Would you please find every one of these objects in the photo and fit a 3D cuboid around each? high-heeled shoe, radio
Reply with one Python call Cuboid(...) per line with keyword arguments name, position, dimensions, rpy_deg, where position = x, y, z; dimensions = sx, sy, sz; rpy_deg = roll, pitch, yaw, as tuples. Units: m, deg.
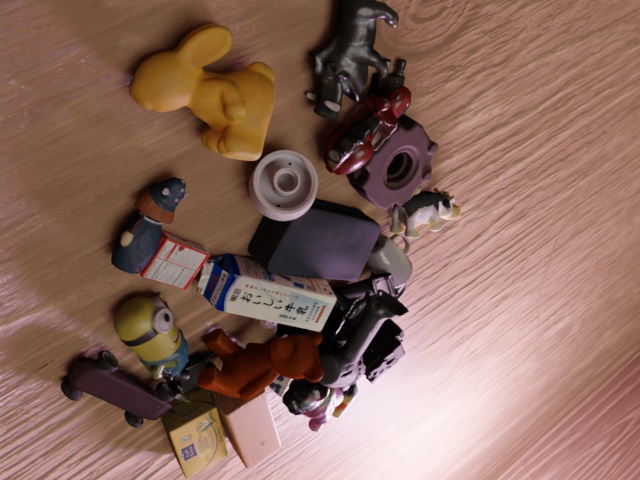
Cuboid(name="high-heeled shoe", position=(0.093, 0.154, 1.138), dimensions=(0.249, 0.086, 0.145), rpy_deg=(-34, 160, -40))
Cuboid(name="radio", position=(-0.002, -0.003, 0.968), dimensions=(0.229, 0.073, 0.131), rpy_deg=(9, 113, -45))

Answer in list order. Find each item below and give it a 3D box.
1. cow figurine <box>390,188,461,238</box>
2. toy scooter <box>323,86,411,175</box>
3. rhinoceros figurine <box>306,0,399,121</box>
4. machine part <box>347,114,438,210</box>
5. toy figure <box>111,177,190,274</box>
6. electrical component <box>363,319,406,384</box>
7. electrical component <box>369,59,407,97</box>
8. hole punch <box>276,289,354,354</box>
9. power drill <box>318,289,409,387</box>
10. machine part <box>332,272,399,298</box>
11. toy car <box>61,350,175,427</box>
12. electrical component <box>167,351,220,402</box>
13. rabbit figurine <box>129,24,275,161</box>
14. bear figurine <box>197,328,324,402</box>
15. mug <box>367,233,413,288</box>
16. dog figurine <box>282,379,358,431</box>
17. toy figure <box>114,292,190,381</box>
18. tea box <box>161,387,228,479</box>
Cuboid(name="cow figurine", position=(0.222, -0.069, 1.108), dimensions=(0.167, 0.068, 0.098), rpy_deg=(-19, 118, -30))
Cuboid(name="toy scooter", position=(0.072, -0.175, 0.848), dimensions=(0.184, 0.075, 0.135), rpy_deg=(-44, 179, 11))
Cuboid(name="rhinoceros figurine", position=(0.043, -0.272, 0.801), dimensions=(0.112, 0.073, 0.190), rpy_deg=(-3, 122, -40))
Cuboid(name="machine part", position=(0.135, -0.141, 0.989), dimensions=(0.179, 0.056, 0.179), rpy_deg=(-20, 131, -25))
Cuboid(name="toy figure", position=(-0.243, -0.026, 0.763), dimensions=(0.058, 0.064, 0.154), rpy_deg=(30, 96, -9))
Cuboid(name="electrical component", position=(0.125, 0.237, 1.219), dimensions=(0.134, 0.115, 0.058), rpy_deg=(-41, 142, -11))
Cuboid(name="electrical component", position=(0.115, -0.258, 0.909), dimensions=(0.063, 0.021, 0.093), rpy_deg=(-11, 126, -34))
Cuboid(name="hole punch", position=(-0.006, 0.147, 1.058), dimensions=(0.142, 0.116, 0.092), rpy_deg=(-60, 166, 19))
Cuboid(name="power drill", position=(0.081, 0.196, 1.048), dimensions=(0.207, 0.086, 0.232), rpy_deg=(-52, 157, 14))
Cuboid(name="machine part", position=(0.085, 0.103, 1.098), dimensions=(0.139, 0.039, 0.084), rpy_deg=(-14, 138, 12))
Cuboid(name="toy car", position=(-0.332, 0.249, 0.899), dimensions=(0.089, 0.053, 0.202), rpy_deg=(-42, 134, 1))
Cuboid(name="electrical component", position=(-0.230, 0.253, 0.991), dimensions=(0.102, 0.045, 0.078), rpy_deg=(-16, 131, -31))
Cuboid(name="rabbit figurine", position=(-0.147, -0.190, 0.682), dimensions=(0.173, 0.122, 0.162), rpy_deg=(11, 111, -24))
Cuboid(name="bear figurine", position=(-0.098, 0.209, 0.944), dimensions=(0.196, 0.120, 0.131), rpy_deg=(-24, 132, 26))
Cuboid(name="mug", position=(0.144, 0.030, 1.109), dimensions=(0.109, 0.081, 0.107), rpy_deg=(-48, 132, -10))
Cuboid(name="dog figurine", position=(0.004, 0.310, 1.139), dimensions=(0.191, 0.109, 0.219), rpy_deg=(-30, 152, -22))
Cuboid(name="toy figure", position=(-0.266, 0.165, 0.871), dimensions=(0.089, 0.082, 0.179), rpy_deg=(-30, 137, -22))
Cuboid(name="tea box", position=(-0.246, 0.378, 1.055), dimensions=(0.098, 0.068, 0.169), rpy_deg=(-25, 134, -24))
